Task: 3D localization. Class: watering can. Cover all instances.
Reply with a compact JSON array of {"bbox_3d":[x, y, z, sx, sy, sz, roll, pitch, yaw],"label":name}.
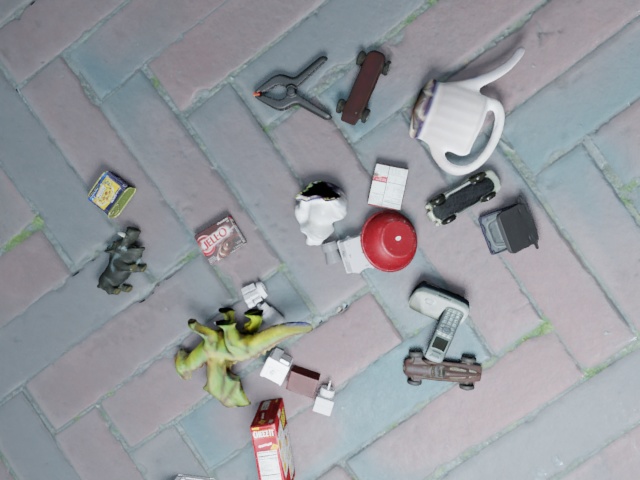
[{"bbox_3d":[0.356,-0.339,1.282,0.224,0.104,0.346,20,94,4],"label":"watering can"}]

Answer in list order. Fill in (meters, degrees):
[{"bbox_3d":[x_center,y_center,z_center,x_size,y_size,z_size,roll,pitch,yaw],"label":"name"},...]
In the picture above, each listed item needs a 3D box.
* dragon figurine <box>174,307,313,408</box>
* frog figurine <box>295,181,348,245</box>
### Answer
[{"bbox_3d":[-0.212,0.308,1.322,0.410,0.123,0.241,3,97,22],"label":"dragon figurine"},{"bbox_3d":[0.004,-0.067,1.337,0.137,0.125,0.156,-8,128,-3],"label":"frog figurine"}]
